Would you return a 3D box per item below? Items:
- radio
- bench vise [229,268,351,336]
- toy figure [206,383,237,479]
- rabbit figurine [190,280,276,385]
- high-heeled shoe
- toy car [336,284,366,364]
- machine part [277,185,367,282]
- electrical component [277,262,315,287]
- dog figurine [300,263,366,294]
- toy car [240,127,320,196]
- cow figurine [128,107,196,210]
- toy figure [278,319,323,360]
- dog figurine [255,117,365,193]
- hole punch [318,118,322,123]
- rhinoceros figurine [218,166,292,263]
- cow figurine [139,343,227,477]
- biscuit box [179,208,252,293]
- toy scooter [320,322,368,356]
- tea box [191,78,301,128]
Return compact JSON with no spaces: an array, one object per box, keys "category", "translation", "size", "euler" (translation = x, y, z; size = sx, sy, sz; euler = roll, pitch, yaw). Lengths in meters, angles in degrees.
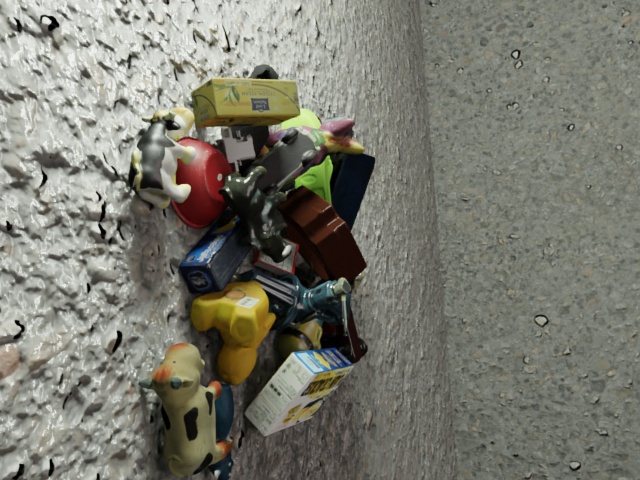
[{"category":"radio","translation":[0.046,-0.118,1.345],"size":[0.131,0.073,0.229],"euler":[12,99,-51]},{"category":"bench vise","translation":[-0.062,0.109,1.041],"size":[0.240,0.224,0.129],"euler":[29,62,-31]},{"category":"toy figure","translation":[-0.167,0.318,0.887],"size":[0.064,0.058,0.154],"euler":[1,87,-38]},{"category":"rabbit figurine","translation":[-0.148,0.164,0.940],"size":[0.162,0.122,0.173],"euler":[-54,149,-70]},{"category":"high-heeled shoe","translation":[-0.143,-0.249,1.106],"size":[0.145,0.086,0.248],"euler":[-176,-74,-77]},{"category":"toy car","translation":[0.051,0.180,1.220],"size":[0.089,0.053,0.202],"euler":[-6,80,-60]},{"category":"machine part","translation":[-0.002,-0.003,1.153],"size":[0.087,0.201,0.201],"euler":[-36,128,-11]},{"category":"electrical component","translation":[-0.056,0.077,1.164],"size":[0.045,0.102,0.078],"euler":[-47,151,-48]},{"category":"dog figurine","translation":[0.059,0.050,1.353],"size":[0.190,0.173,0.121],"euler":[-52,143,-49]},{"category":"toy car","translation":[-0.083,-0.144,1.054],"size":[0.202,0.056,0.073],"euler":[-44,96,-20]},{"category":"cow figurine","translation":[-0.242,-0.139,0.811],"size":[0.098,0.068,0.167],"euler":[33,54,-54]},{"category":"toy figure","translation":[-0.039,0.189,1.193],"size":[0.089,0.082,0.180],"euler":[37,55,-26]},{"category":"dog figurine","translation":[-0.020,-0.188,1.149],"size":[0.108,0.219,0.191],"euler":[62,30,-35]},{"category":"hole punch","translation":[0.002,-0.234,1.404],"size":[0.142,0.092,0.116],"euler":[55,6,-44]},{"category":"rhinoceros figurine","translation":[-0.104,-0.040,0.945],"size":[0.112,0.073,0.190],"euler":[-77,148,-42]},{"category":"cow figurine","translation":[-0.202,0.250,0.796],"size":[0.127,0.086,0.194],"euler":[-1,87,-73]},{"category":"biscuit box","translation":[-0.169,0.012,0.951],"size":[0.203,0.059,0.062],"euler":[-63,141,-53]},{"category":"toy scooter","translation":[0.025,0.230,1.314],"size":[0.183,0.135,0.075],"euler":[18,109,-47]},{"category":"tea box","translation":[-0.132,-0.243,0.961],"size":[0.169,0.098,0.068],"euler":[-11,94,-33]}]
